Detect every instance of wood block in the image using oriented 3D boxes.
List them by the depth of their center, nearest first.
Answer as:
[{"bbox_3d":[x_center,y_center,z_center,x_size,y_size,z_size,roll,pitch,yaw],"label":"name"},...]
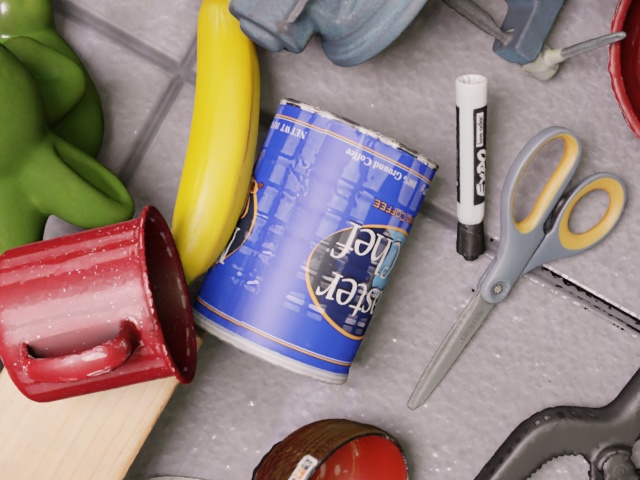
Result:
[{"bbox_3d":[-0.156,0.120,0.635,0.090,0.091,0.206,30,91,-5],"label":"wood block"}]

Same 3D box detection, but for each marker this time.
[{"bbox_3d":[0.092,-0.041,0.654,0.020,0.020,0.121,-5,118,-3],"label":"marker"}]

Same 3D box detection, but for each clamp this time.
[{"bbox_3d":[0.188,0.132,0.682,0.210,0.036,0.164,-12,93,-2],"label":"clamp"}]

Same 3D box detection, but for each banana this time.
[{"bbox_3d":[-0.063,-0.064,0.616,0.037,0.070,0.198,21,70,-38],"label":"banana"}]

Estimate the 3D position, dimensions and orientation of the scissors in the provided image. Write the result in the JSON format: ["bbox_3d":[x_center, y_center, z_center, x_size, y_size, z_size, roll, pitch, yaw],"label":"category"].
[{"bbox_3d":[0.130,0.026,0.680,0.096,0.016,0.202,12,108,-23],"label":"scissors"}]

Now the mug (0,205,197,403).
[{"bbox_3d":[-0.114,0.040,0.532,0.081,0.117,0.093,-13,112,3],"label":"mug"}]

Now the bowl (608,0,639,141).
[{"bbox_3d":[0.249,-0.114,0.662,0.162,0.055,0.162,0,93,-3],"label":"bowl"}]

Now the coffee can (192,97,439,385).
[{"bbox_3d":[-0.004,0.001,0.630,0.103,0.103,0.140,24,91,-4],"label":"coffee can"}]

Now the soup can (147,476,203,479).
[{"bbox_3d":[-0.087,0.204,0.655,0.068,0.068,0.102,9,92,-4],"label":"soup can"}]
